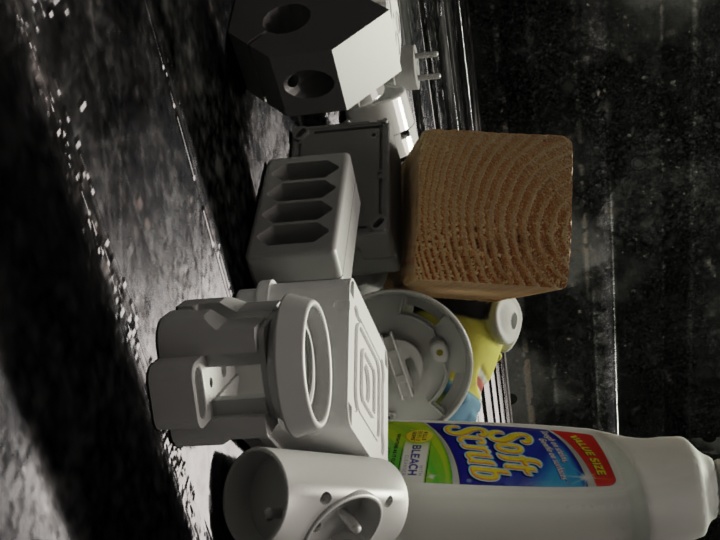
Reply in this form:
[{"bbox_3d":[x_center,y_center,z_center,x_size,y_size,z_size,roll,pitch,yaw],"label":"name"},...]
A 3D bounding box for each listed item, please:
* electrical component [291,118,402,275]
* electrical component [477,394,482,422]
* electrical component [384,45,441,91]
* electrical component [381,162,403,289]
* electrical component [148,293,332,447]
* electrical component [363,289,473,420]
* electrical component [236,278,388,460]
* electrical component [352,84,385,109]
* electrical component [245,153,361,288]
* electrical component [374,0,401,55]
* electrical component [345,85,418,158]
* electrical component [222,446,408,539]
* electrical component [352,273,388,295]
[{"bbox_3d":[-0.007,-0.047,0.666,0.061,0.062,0.096,68,20,-60],"label":"electrical component"},{"bbox_3d":[0.069,0.133,0.978,0.080,0.080,0.051,69,25,-59],"label":"electrical component"},{"bbox_3d":[0.029,-0.165,0.884,0.052,0.074,0.138,-76,159,-60],"label":"electrical component"},{"bbox_3d":[0.029,-0.036,0.869,0.108,0.060,0.108,-4,90,-80],"label":"electrical component"},{"bbox_3d":[-0.044,0.039,0.435,0.078,0.057,0.058,-53,137,-75],"label":"electrical component"},{"bbox_3d":[0.024,0.060,0.704,0.064,0.099,0.099,-20,106,-86],"label":"electrical component"},{"bbox_3d":[-0.023,0.059,0.546,0.113,0.057,0.078,66,22,-62],"label":"electrical component"},{"bbox_3d":[-0.009,-0.146,0.745,0.045,0.045,0.055,-80,162,-54],"label":"electrical component"},{"bbox_3d":[-0.025,-0.008,0.588,0.083,0.047,0.075,-83,165,-47],"label":"electrical component"},{"bbox_3d":[0.000,-0.185,0.796,0.080,0.051,0.080,-5,90,-80],"label":"electrical component"},{"bbox_3d":[0.016,-0.116,0.851,0.055,0.055,0.047,-74,154,-63],"label":"electrical component"},{"bbox_3d":[-0.027,0.120,0.493,0.077,0.044,0.079,15,110,-44],"label":"electrical component"},{"bbox_3d":[0.000,0.000,0.749,0.078,0.040,0.040,55,32,-72],"label":"electrical component"}]
